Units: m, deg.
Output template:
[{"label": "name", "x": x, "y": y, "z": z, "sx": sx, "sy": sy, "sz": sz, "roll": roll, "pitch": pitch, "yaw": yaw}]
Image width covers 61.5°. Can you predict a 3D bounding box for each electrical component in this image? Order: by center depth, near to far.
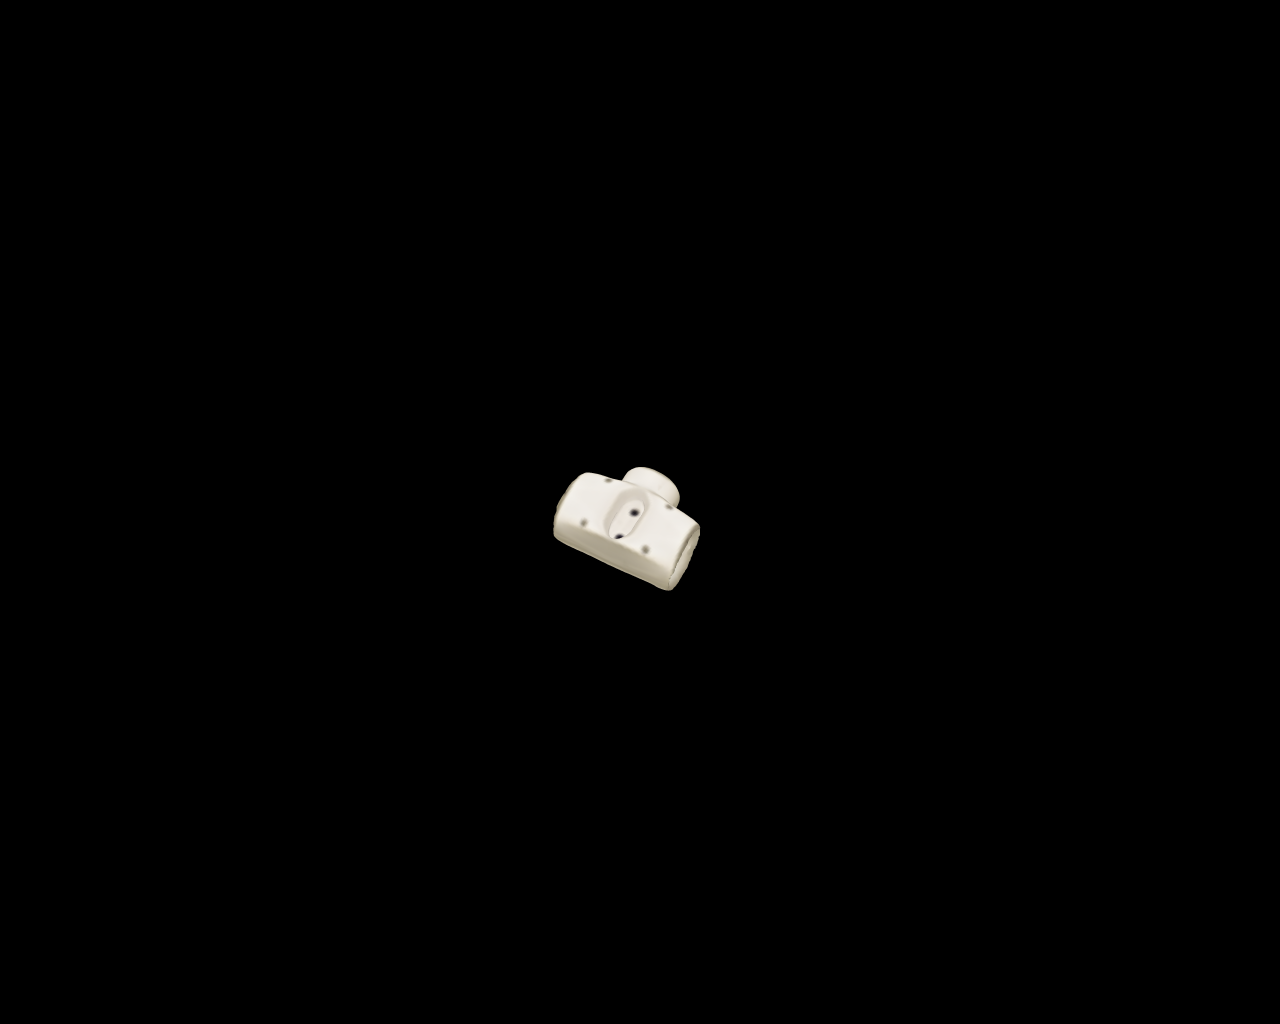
[{"label": "electrical component", "x": 0.001, "y": -0.003, "z": 0.650, "sx": 0.077, "sy": 0.079, "sz": 0.043, "roll": 25, "pitch": -27, "yaw": 14}]
